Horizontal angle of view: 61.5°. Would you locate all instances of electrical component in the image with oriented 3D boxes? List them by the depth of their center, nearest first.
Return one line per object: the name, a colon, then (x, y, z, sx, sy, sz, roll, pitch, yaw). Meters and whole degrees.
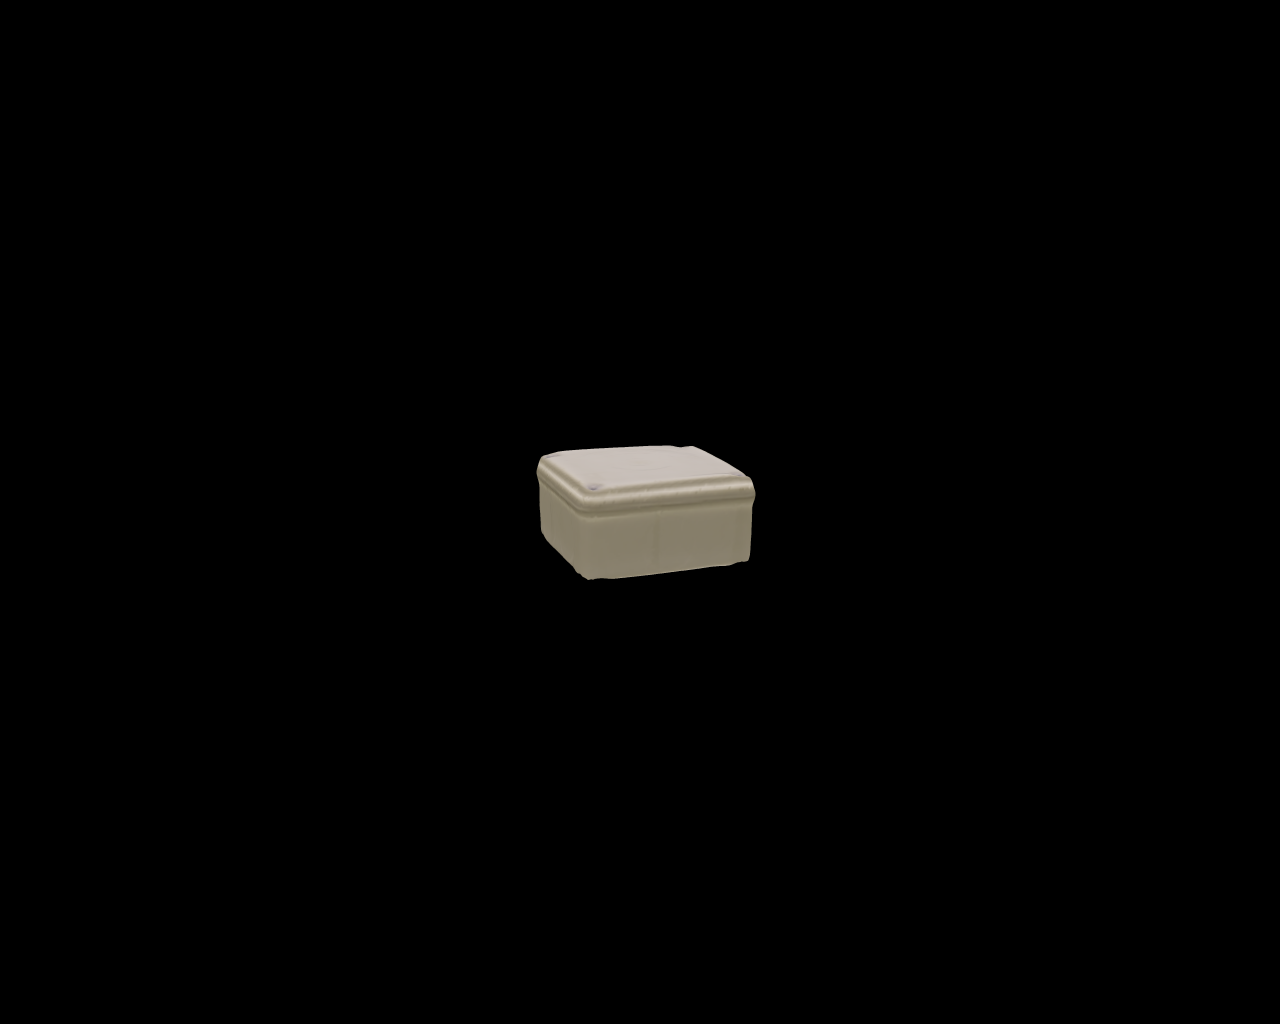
electrical component: (0.001, -0.003, 0.650, 0.109, 0.056, 0.109, -5, 16, -18)
